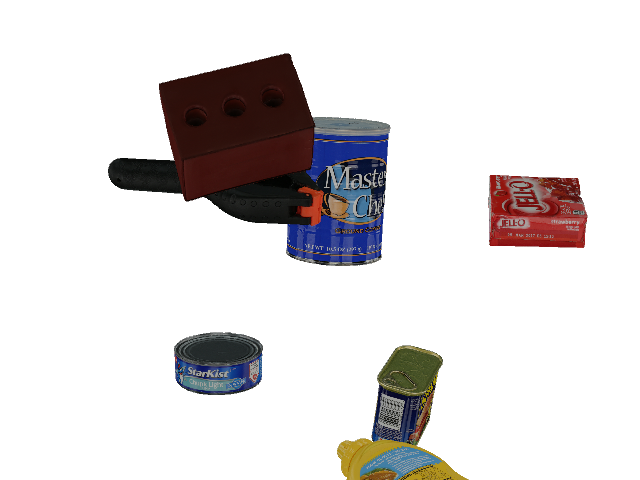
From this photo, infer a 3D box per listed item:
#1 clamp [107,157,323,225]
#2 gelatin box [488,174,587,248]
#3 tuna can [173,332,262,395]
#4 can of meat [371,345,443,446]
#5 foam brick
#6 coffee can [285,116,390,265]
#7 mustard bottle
[{"bbox_3d":[-0.080,-0.049,0.845,0.172,0.039,0.120,26,45,33],"label":"clamp"},{"bbox_3d":[0.171,-0.025,0.852,0.073,0.030,0.089,3,24,8],"label":"gelatin box"},{"bbox_3d":[-0.099,0.119,1.033,0.086,0.034,0.086,1,15,0],"label":"tuna can"},{"bbox_3d":[0.097,0.180,1.207,0.057,0.084,0.102,14,24,16],"label":"can of meat"},{"bbox_3d":[-0.048,-0.064,0.606,0.078,0.053,0.051,-16,-22,-8],"label":"foam brick"},{"bbox_3d":[0.017,-0.053,1.115,0.103,0.140,0.103,3,13,-1],"label":"coffee can"},{"bbox_3d":[0.079,0.224,0.942,0.096,0.058,0.192,-19,28,-32],"label":"mustard bottle"}]
